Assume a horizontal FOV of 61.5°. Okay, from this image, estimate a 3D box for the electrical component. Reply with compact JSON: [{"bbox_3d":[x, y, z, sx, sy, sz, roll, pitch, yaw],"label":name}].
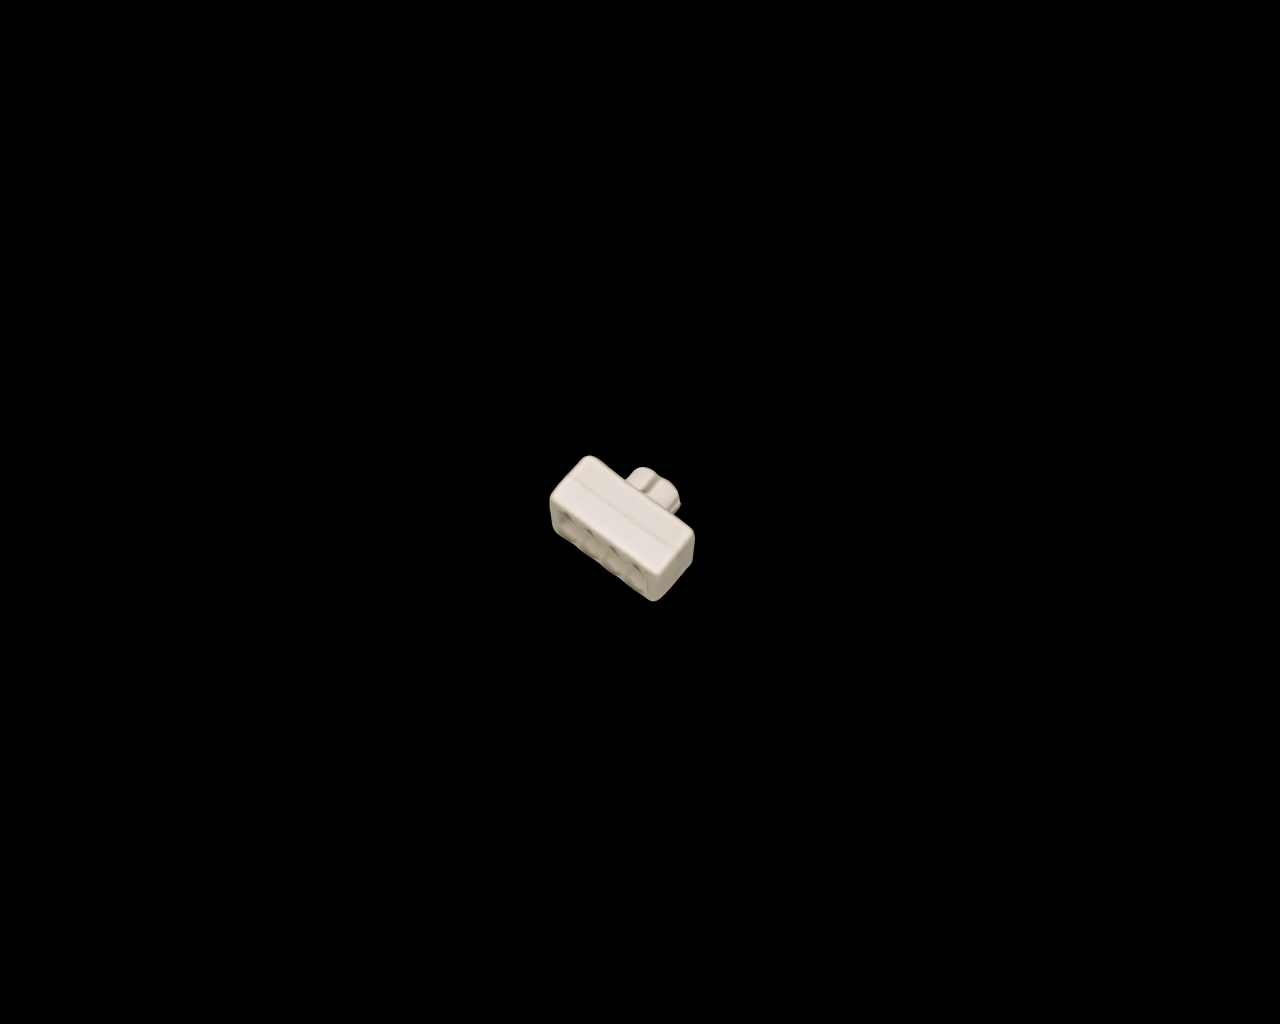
[{"bbox_3d":[0.001,-0.003,0.650,0.083,0.076,0.047,37,-19,15],"label":"electrical component"}]
